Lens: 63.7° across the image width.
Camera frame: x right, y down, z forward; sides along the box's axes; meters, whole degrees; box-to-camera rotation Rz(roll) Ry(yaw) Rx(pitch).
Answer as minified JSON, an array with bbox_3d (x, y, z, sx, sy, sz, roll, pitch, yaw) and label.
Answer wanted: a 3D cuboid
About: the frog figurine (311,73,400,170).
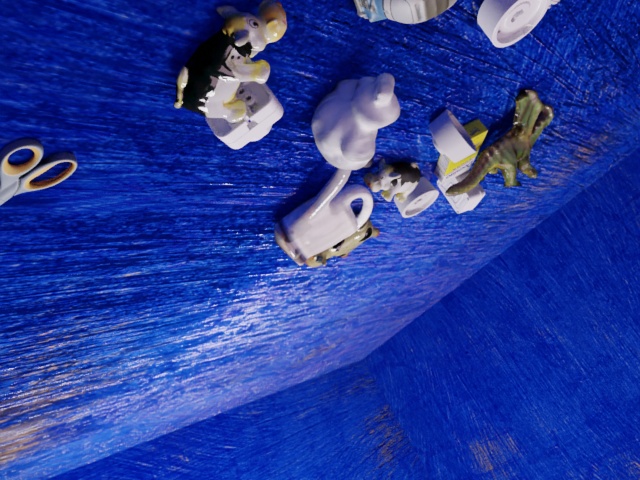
[{"bbox_3d":[0.055,-0.185,0.791,0.122,0.139,0.158,5,-11,-11],"label":"frog figurine"}]

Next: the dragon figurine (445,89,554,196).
[{"bbox_3d":[0.452,-0.246,1.241,0.414,0.238,0.123,-21,38,-40],"label":"dragon figurine"}]

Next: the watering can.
[{"bbox_3d":[0.003,-0.053,1.056,0.224,0.105,0.343,-31,-21,1],"label":"watering can"}]
